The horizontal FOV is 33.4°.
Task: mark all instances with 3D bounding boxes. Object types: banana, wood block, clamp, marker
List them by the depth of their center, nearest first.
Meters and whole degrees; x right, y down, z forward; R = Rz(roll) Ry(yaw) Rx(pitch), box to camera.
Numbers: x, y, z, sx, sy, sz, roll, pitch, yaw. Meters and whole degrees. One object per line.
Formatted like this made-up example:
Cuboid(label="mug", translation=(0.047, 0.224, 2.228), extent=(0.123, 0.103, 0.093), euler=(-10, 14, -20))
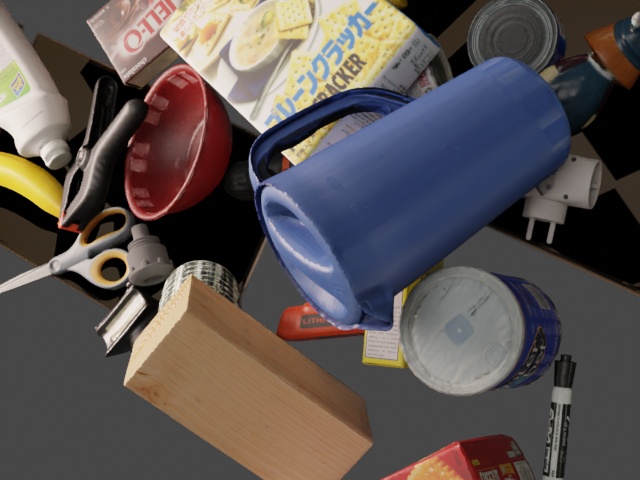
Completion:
Cuboid(label="marker", translation=(0.207, 0.160, 0.925), extent=(0.020, 0.020, 0.121), euler=(5, 87, 25))
Cuboid(label="wood block", translation=(-0.062, 0.136, 0.957), extent=(0.206, 0.090, 0.091), euler=(37, 104, -15))
Cuboid(label="clamp", translation=(-0.238, -0.093, 1.136), extent=(0.171, 0.039, 0.120), euler=(-59, 30, 15))
Cuboid(label="banana", translation=(-0.354, -0.065, 1.203), extent=(0.198, 0.037, 0.069), euler=(6, 106, 27))

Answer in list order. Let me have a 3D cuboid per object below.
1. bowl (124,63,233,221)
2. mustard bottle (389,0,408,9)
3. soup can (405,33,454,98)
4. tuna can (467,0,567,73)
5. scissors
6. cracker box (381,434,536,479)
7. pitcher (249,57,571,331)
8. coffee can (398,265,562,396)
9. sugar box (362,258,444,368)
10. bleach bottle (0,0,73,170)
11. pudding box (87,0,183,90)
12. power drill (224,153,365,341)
Cuboid(label="bowl", translation=(-0.134, -0.092, 1.069), extent=(0.162, 0.055, 0.162), euler=(-24, 60, 48))
Cuboid(label="mustard bottle", translation=(0.008, -0.218, 1.032), extent=(0.192, 0.058, 0.096), euler=(-17, 73, 23))
Cuboid(label="soup can", translation=(0.067, -0.143, 0.993), extent=(0.102, 0.068, 0.068), euler=(-19, 78, 22))
Cuboid(label="tuna can", translation=(0.177, -0.178, 0.963), extent=(0.086, 0.033, 0.086), euler=(-3, 84, 25))
Cuboid(label="scissors", translation=(-0.272, 0.040, 1.161), extent=(0.202, 0.016, 0.096), euler=(-36, 67, 18))
Cuboid(label="cracker box", translation=(0.064, 0.237, 0.905), extent=(0.214, 0.164, 0.072), euler=(-28, 72, 20))
Cuboid(label="pitcher", translation=(0.072, -0.053, 0.851), extent=(0.242, 0.149, 0.145), euler=(-33, 24, -18))
Cuboid(label="coffee can", translation=(0.138, 0.077, 0.898), extent=(0.103, 0.140, 0.103), euler=(-3, 84, 25))
Cuboid(label="sugar box", translation=(0.080, 0.025, 0.957), extent=(0.048, 0.093, 0.176), euler=(6, 88, 24))
Cuboid(label="bleach bottle", translation=(-0.355, -0.176, 1.194), extent=(0.103, 0.068, 0.251), euler=(-41, 71, 15))
Cuboid(label="pudding box", translation=(-0.180, -0.229, 1.132), extent=(0.114, 0.039, 0.090), euler=(-38, 72, 18))
Cuboid(label="power drill", translation=(-0.007, 0.001, 1.019), extent=(0.185, 0.057, 0.187), euler=(-6, 83, 25))
